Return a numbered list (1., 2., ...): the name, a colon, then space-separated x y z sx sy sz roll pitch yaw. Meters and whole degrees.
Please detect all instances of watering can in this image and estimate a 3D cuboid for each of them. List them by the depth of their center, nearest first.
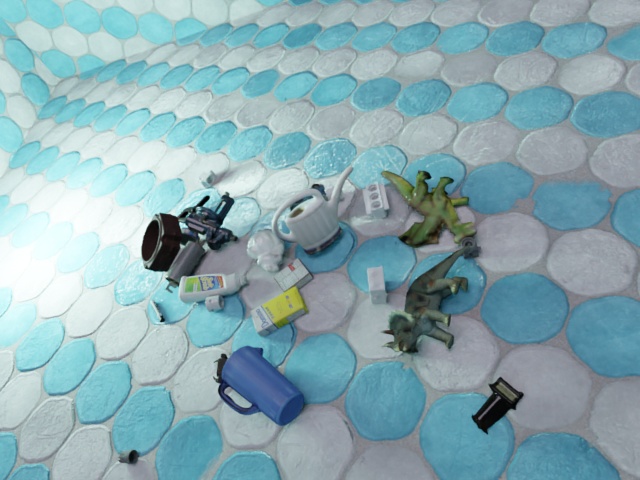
1. watering can: 0.005 -0.089 1.771 0.348 0.220 0.106 -32 28 -1

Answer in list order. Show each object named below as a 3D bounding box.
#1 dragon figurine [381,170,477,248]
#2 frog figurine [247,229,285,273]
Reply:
1. dragon figurine: 0.334 -0.092 1.698 0.412 0.120 0.246 18 71 36
2. frog figurine: -0.192 0.041 1.828 0.137 0.120 0.163 -2 39 1
